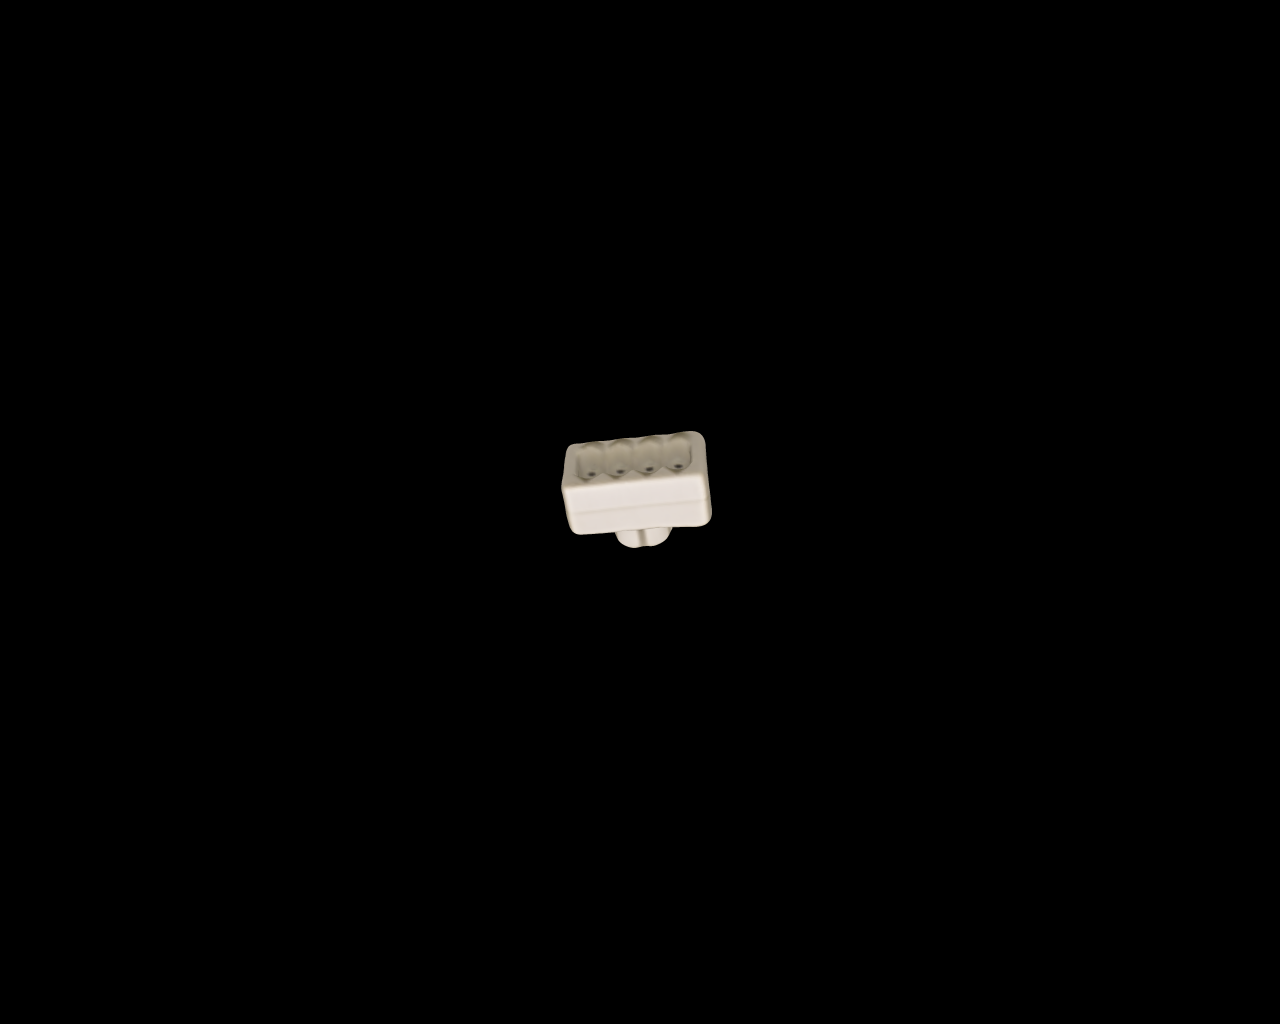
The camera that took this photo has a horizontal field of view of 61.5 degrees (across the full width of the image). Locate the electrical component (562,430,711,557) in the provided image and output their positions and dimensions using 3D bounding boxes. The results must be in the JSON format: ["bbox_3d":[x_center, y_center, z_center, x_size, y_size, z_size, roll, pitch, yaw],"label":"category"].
[{"bbox_3d":[0.001,-0.003,0.650,0.083,0.075,0.047,-5,37,4],"label":"electrical component"}]
